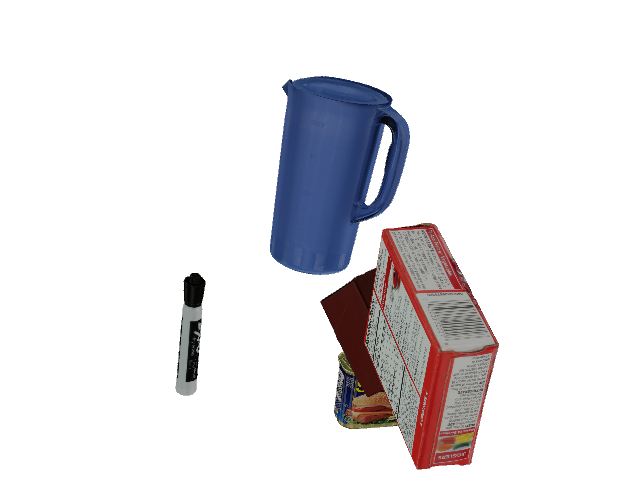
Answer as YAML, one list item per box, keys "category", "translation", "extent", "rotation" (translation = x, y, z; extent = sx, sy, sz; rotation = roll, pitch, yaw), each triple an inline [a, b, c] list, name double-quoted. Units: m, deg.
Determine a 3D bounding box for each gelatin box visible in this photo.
- category: "gelatin box"
  translation: [0.049, 0.047, 0.488]
  extent: [0.030, 0.073, 0.089]
  rotation: [-4, 37, -13]

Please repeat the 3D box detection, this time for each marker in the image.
- category: "marker"
  translation: [-0.115, 0.083, 0.946]
  extent: [0.020, 0.121, 0.020]
  rotation: [6, 27, -3]

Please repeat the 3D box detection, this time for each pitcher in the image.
- category: "pitcher"
  translation: [0.014, -0.080, 1.367]
  extent: [0.144, 0.243, 0.149]
  rotation: [5, 21, -15]

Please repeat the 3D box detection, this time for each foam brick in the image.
- category: "foam brick"
  translation: [0.047, 0.060, 0.736]
  extent: [0.052, 0.078, 0.051]
  rotation: [-22, -8, -35]

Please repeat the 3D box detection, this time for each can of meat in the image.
- category: "can of meat"
  translation: [0.070, 0.190, 1.360]
  extent: [0.102, 0.084, 0.057]
  rotation: [-1, 24, -16]
